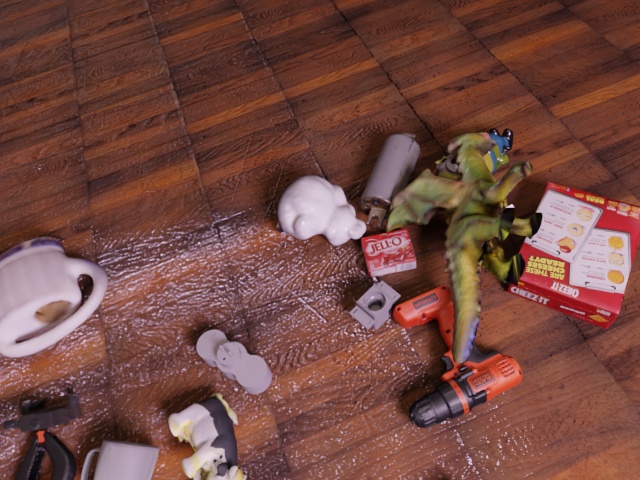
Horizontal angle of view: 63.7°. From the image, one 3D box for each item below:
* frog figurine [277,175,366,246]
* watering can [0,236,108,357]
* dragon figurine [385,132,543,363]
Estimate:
[{"bbox_3d":[0.003,-0.048,0.962,0.161,0.120,0.139,25,43,37],"label":"frog figurine"},{"bbox_3d":[-0.564,0.126,0.938,0.350,0.101,0.228,-30,55,-14],"label":"watering can"},{"bbox_3d":[0.220,-0.023,0.869,0.244,0.120,0.415,16,69,43],"label":"dragon figurine"}]
